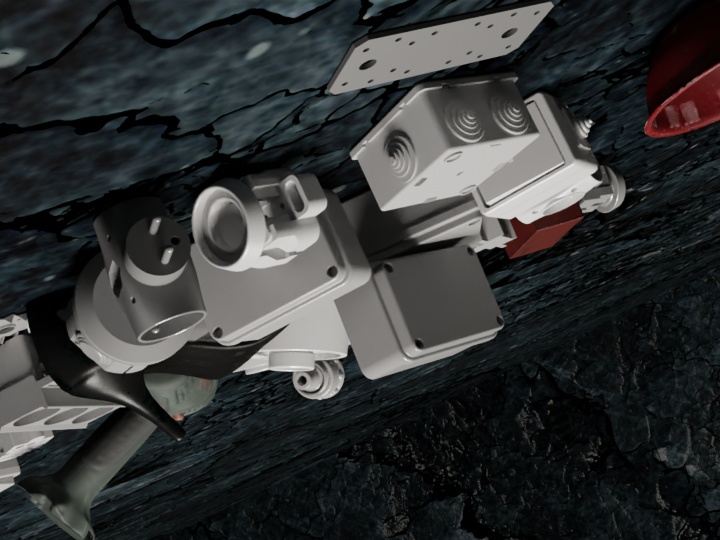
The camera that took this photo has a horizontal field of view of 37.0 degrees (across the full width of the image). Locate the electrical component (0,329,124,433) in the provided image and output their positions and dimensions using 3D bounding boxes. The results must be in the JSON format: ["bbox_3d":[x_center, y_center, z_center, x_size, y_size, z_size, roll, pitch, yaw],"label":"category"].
[{"bbox_3d":[-0.236,0.086,0.827,0.079,0.063,0.121,-27,167,11],"label":"electrical component"}]

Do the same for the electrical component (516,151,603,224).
[{"bbox_3d":[0.178,-0.077,0.958,0.077,0.044,0.079,-31,166,30],"label":"electrical component"}]

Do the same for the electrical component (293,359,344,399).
[{"bbox_3d":[-0.046,0.104,1.046,0.048,0.048,0.062,-28,173,16],"label":"electrical component"}]

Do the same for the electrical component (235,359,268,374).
[{"bbox_3d":[-0.099,0.067,1.054,0.099,0.064,0.099,-14,177,-1],"label":"electrical component"}]

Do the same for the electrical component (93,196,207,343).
[{"bbox_3d":[-0.120,-0.007,0.625,0.043,0.077,0.079,-18,166,-24],"label":"electrical component"}]

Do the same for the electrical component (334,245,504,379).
[{"bbox_3d":[0.046,0.029,0.811,0.113,0.078,0.057,-11,165,-45],"label":"electrical component"}]

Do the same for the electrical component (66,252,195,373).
[{"bbox_3d":[-0.151,0.027,0.705,0.080,0.080,0.051,-16,171,-31],"label":"electrical component"}]

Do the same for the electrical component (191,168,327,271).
[{"bbox_3d":[-0.067,-0.030,0.673,0.078,0.058,0.057,-34,167,39],"label":"electrical component"}]

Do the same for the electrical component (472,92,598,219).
[{"bbox_3d":[0.124,-0.086,0.783,0.096,0.061,0.061,-30,166,25],"label":"electrical component"}]

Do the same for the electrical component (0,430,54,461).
[{"bbox_3d":[-0.293,0.126,0.907,0.048,0.055,0.066,-10,161,-46],"label":"electrical component"}]

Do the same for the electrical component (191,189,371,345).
[{"bbox_3d":[-0.060,-0.004,0.749,0.113,0.078,0.057,-28,170,17],"label":"electrical component"}]

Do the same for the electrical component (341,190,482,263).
[{"bbox_3d":[0.037,-0.033,0.852,0.109,0.056,0.108,-24,167,-1],"label":"electrical component"}]

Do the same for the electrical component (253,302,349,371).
[{"bbox_3d":[-0.061,0.058,0.957,0.108,0.060,0.108,0,170,0],"label":"electrical component"}]

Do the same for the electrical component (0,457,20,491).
[{"bbox_3d":[-0.365,0.184,1.000,0.062,0.061,0.096,-30,166,22],"label":"electrical component"}]

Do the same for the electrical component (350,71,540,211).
[{"bbox_3d":[0.056,-0.082,0.702,0.100,0.048,0.100,-14,164,-37],"label":"electrical component"}]

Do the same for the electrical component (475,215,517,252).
[{"bbox_3d":[0.104,-0.037,0.996,0.064,0.042,0.081,-25,168,21],"label":"electrical component"}]

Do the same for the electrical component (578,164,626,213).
[{"bbox_3d":[0.222,-0.077,1.040,0.055,0.048,0.066,-9,163,-25],"label":"electrical component"}]
